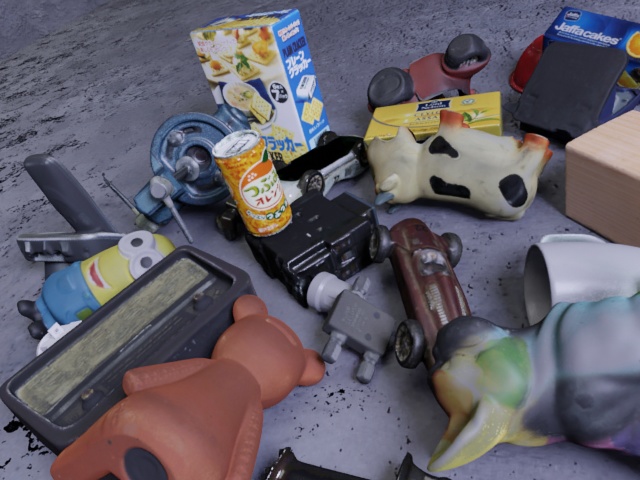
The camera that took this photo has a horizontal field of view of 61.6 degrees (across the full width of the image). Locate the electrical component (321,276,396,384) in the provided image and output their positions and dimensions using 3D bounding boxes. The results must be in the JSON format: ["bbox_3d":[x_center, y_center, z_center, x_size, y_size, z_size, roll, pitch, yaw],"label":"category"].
[{"bbox_3d":[0.038,0.078,0.488,0.063,0.021,0.094,30,54,-5],"label":"electrical component"}]

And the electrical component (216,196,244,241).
[{"bbox_3d":[-0.094,-0.042,0.718,0.078,0.045,0.102,20,47,3],"label":"electrical component"}]

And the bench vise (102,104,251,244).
[{"bbox_3d":[-0.185,-0.077,0.687,0.224,0.128,0.241,-33,16,12],"label":"bench vise"}]

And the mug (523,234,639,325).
[{"bbox_3d":[0.230,0.036,0.444,0.107,0.080,0.110,0,34,8],"label":"mug"}]

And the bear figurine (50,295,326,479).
[{"bbox_3d":[-0.090,0.135,0.438,0.132,0.120,0.196,-51,-5,25],"label":"bear figurine"}]

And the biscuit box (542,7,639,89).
[{"bbox_3d":[0.391,-0.234,0.686,0.203,0.059,0.063,32,77,31],"label":"biscuit box"}]

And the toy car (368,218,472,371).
[{"bbox_3d":[0.101,0.044,0.483,0.089,0.053,0.202,9,33,-11],"label":"toy car"}]

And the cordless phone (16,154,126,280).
[{"bbox_3d":[-0.337,-0.026,0.684,0.147,0.184,0.089,0,44,24],"label":"cordless phone"}]

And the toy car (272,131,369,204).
[{"bbox_3d":[0.000,-0.095,0.719,0.074,0.056,0.202,19,38,32],"label":"toy car"}]

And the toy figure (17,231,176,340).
[{"bbox_3d":[-0.252,0.051,0.630,0.180,0.082,0.089,-30,7,-4],"label":"toy figure"}]

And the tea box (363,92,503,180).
[{"bbox_3d":[0.152,-0.135,0.706,0.170,0.068,0.098,-4,38,20],"label":"tea box"}]

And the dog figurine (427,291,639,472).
[{"bbox_3d":[0.177,0.109,0.339,0.219,0.108,0.192,-34,67,7],"label":"dog figurine"}]

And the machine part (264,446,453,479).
[{"bbox_3d":[0.023,0.184,0.370,0.139,0.039,0.084,3,49,24],"label":"machine part"}]

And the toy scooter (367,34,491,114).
[{"bbox_3d":[0.167,-0.217,0.783,0.184,0.135,0.075,-21,68,27],"label":"toy scooter"}]

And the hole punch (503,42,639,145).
[{"bbox_3d":[0.323,-0.172,0.676,0.142,0.092,0.115,35,98,43],"label":"hole punch"}]

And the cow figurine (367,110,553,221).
[{"bbox_3d":[0.143,-0.076,0.607,0.195,0.085,0.127,21,91,23],"label":"cow figurine"}]

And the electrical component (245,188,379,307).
[{"bbox_3d":[-0.001,-0.002,0.609,0.134,0.058,0.115,-34,40,-19],"label":"electrical component"}]

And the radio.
[{"bbox_3d":[-0.168,0.109,0.520,0.131,0.073,0.229,17,49,39],"label":"radio"}]
